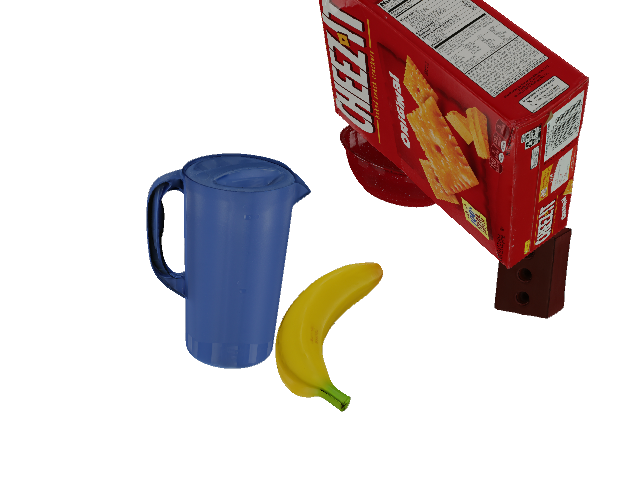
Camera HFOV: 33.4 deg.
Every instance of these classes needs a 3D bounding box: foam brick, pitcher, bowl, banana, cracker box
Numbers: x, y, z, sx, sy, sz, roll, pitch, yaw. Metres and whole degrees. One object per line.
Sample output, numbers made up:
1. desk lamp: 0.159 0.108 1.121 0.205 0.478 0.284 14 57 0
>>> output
1. foam brick: 0.195 0.026 0.979 0.053 0.078 0.051 10 16 28
2. pitcher: -0.113 0.025 1.271 0.149 0.243 0.144 21 27 32
3. bowl: 0.096 -0.082 1.209 0.162 0.055 0.162 9 27 -5
4. banana: 0.004 0.070 0.868 0.069 0.037 0.197 20 34 0
5. cracker box: 0.090 -0.104 0.784 0.072 0.214 0.164 -35 -31 -17
